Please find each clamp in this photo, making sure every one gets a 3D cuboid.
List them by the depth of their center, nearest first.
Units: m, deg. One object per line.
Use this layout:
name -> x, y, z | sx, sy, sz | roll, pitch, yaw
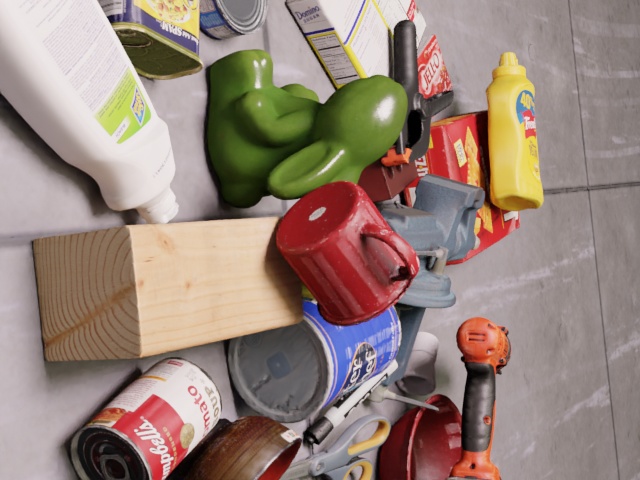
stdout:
clamp -> 0.103, -0.139, 1.146 | 0.120, 0.039, 0.171 | 39, 53, -38

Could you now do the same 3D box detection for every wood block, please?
wood block -> -0.106, 0.033, 0.811 | 0.205, 0.091, 0.090 | -6, 90, -59

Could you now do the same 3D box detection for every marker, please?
marker -> 0.030, 0.157, 1.043 | 0.121, 0.020, 0.020 | -41, 123, -25

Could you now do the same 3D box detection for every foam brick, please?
foam brick -> 0.063, -0.077, 1.148 | 0.078, 0.051, 0.053 | -41, 119, -53

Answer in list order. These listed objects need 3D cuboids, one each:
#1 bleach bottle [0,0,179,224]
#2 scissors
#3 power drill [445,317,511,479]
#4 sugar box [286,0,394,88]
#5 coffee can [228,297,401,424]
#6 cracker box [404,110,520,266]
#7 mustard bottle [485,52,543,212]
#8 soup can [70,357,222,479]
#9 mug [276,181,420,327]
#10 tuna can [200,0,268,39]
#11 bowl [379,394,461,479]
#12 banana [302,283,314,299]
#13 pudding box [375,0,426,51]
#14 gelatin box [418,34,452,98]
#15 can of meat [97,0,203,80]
bleach bottle -> -0.172, -0.103, 0.753 | 0.250, 0.068, 0.102 | 62, 41, -37
scissors -> -0.001, 0.228, 1.020 | 0.201, 0.016, 0.096 | -22, 125, -43
power drill -> 0.176, 0.183, 1.162 | 0.184, 0.057, 0.187 | 37, 55, -69
sugar box -> 0.033, -0.215, 1.129 | 0.176, 0.048, 0.093 | 54, 44, -36
coffee can -> -0.002, 0.095, 0.961 | 0.140, 0.103, 0.103 | -18, 100, -59
cracker box -> 0.174, -0.069, 1.312 | 0.213, 0.072, 0.164 | -23, 105, -59
mustard bottle -> 0.235, -0.136, 1.301 | 0.096, 0.058, 0.191 | 18, 67, -60
soup can -> -0.125, 0.139, 0.784 | 0.102, 0.069, 0.068 | -43, 121, -54
mug -> 0.026, 0.009, 0.837 | 0.093, 0.117, 0.081 | -54, 125, -25
tuna can -> -0.083, -0.222, 0.946 | 0.086, 0.034, 0.086 | 15, 73, -57
bowl -> 0.109, 0.250, 1.166 | 0.161, 0.055, 0.162 | 15, 72, -57
banana -> 0.010, 0.009, 0.980 | 0.197, 0.069, 0.037 | -66, 177, -68
pudding box -> 0.076, -0.255, 1.213 | 0.113, 0.039, 0.090 | 55, 42, -37
gelatin box -> 0.126, -0.197, 1.294 | 0.089, 0.030, 0.073 | -56, 131, -47
can of meat -> -0.136, -0.182, 0.830 | 0.102, 0.058, 0.084 | 19, 67, -57
